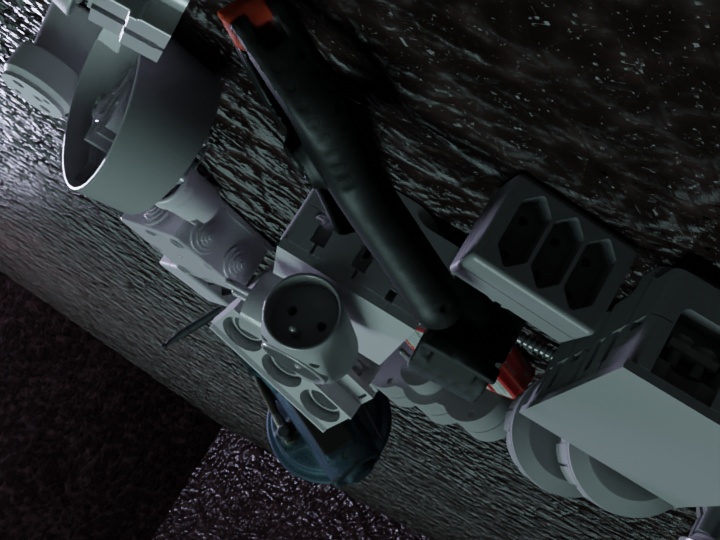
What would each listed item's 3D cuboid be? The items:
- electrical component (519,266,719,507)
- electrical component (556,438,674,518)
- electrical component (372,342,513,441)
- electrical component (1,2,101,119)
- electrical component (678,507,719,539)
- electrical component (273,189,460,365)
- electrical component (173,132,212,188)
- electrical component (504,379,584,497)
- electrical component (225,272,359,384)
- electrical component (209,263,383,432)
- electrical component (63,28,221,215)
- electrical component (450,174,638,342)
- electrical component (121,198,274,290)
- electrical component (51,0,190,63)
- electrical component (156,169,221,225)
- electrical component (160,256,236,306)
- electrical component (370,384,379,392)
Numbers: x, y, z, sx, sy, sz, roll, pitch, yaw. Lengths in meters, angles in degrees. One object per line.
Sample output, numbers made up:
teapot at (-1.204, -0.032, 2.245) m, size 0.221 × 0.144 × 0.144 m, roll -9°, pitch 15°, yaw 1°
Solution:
electrical component at (0.160, 0.063, 0.538) m, size 0.105 × 0.060 × 0.186 m, roll 31°, pitch 166°, yaw 2°
electrical component at (0.162, 0.108, 0.655) m, size 0.080 × 0.080 × 0.051 m, roll 31°, pitch 171°, yaw 1°
electrical component at (0.056, 0.082, 0.842) m, size 0.138 × 0.052 × 0.074 m, roll 18°, pitch 160°, yaw 44°
electrical component at (-0.173, -0.121, 0.619) m, size 0.045 × 0.055 × 0.045 m, roll 30°, pitch 166°, yaw 8°
electrical component at (0.261, 0.188, 0.763) m, size 0.058 × 0.057 × 0.078 m, roll 28°, pitch 166°, yaw 16°
electrical component at (0.000, 0.000, 0.657) m, size 0.089 × 0.061 × 0.150 m, roll 31°, pitch 166°, yaw 1°
electrical component at (-0.132, -0.085, 0.688) m, size 0.064 × 0.042 × 0.081 m, roll 34°, pitch 167°, yaw -17°
electrical component at (0.135, 0.107, 0.707) m, size 0.080 × 0.080 × 0.051 m, roll 31°, pitch 172°, yaw 1°
electrical component at (-0.042, 0.027, 0.610) m, size 0.079 × 0.044 × 0.077 m, roll 27°, pitch 166°, yaw 15°
electrical component at (-0.046, 0.058, 0.834) m, size 0.121 × 0.063 × 0.079 m, roll 44°, pitch 142°, yaw -9°
electrical component at (-0.121, -0.082, 0.570) m, size 0.064 × 0.099 × 0.099 m, roll 33°, pitch 167°, yaw -31°
electrical component at (0.080, -0.001, 0.512) m, size 0.066 × 0.047 × 0.077 m, roll 33°, pitch 166°, yaw -4°
electrical component at (-0.132, -0.029, 0.864) m, size 0.100 × 0.048 × 0.100 m, roll 18°, pitch 160°, yaw 45°
electrical component at (-0.105, -0.127, 0.478) m, size 0.055 × 0.048 × 0.066 m, roll 27°, pitch 168°, yaw -15°
electrical component at (-0.128, -0.057, 0.783) m, size 0.040 × 0.040 × 0.046 m, roll 22°, pitch 170°, yaw 34°
electrical component at (-0.146, -0.008, 0.971) m, size 0.077 × 0.047 × 0.066 m, roll 13°, pitch 157°, yaw 50°
electrical component at (0.005, 0.073, 0.928) m, size 0.055 × 0.047 × 0.055 m, roll 30°, pitch 166°, yaw 8°
